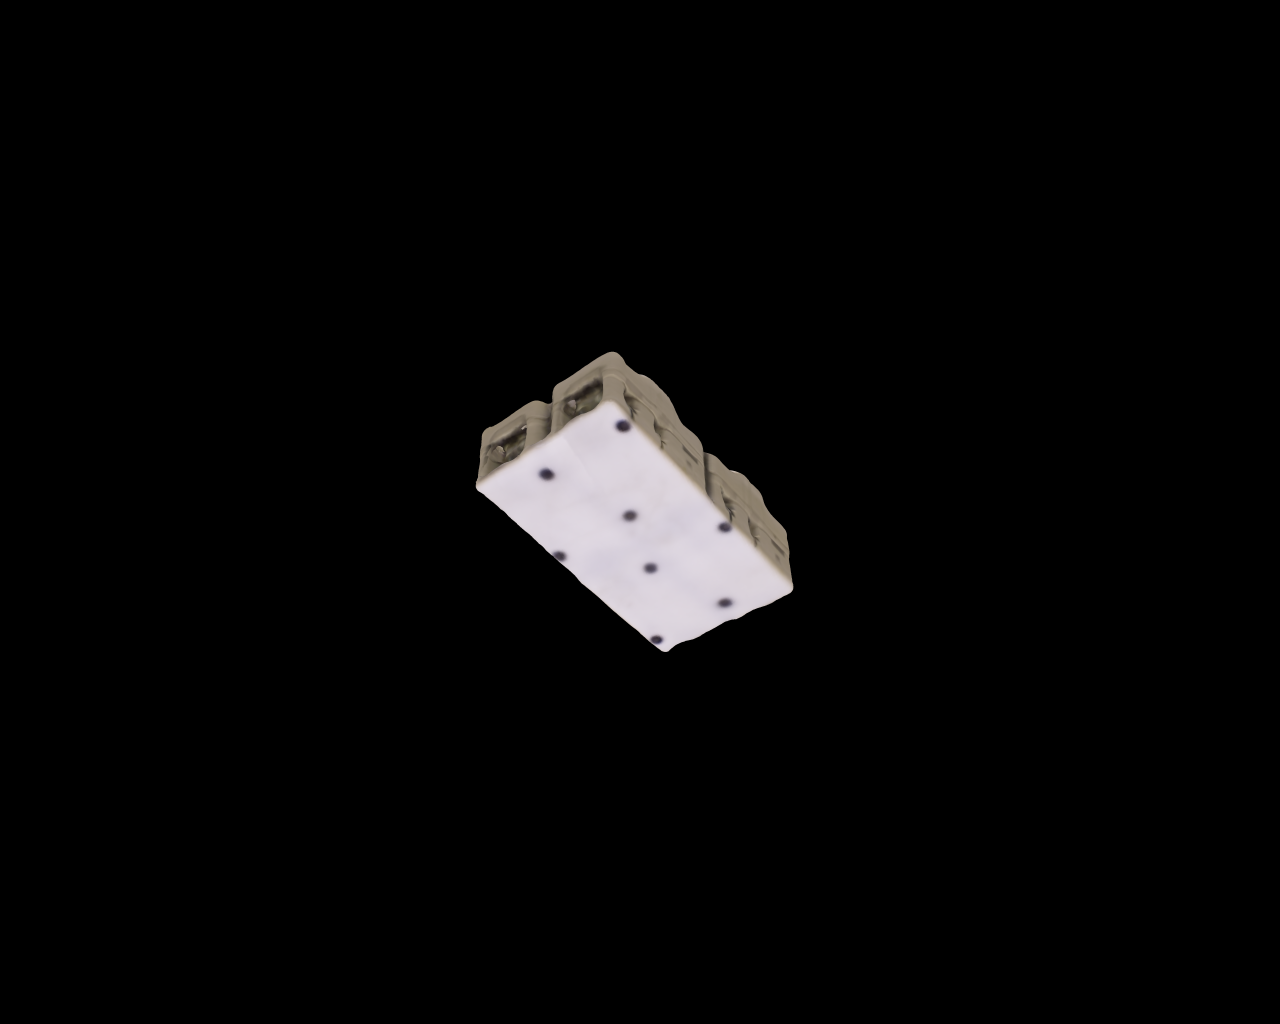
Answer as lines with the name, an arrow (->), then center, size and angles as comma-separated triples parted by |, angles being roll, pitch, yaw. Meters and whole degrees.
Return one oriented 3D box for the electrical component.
electrical component -> 0.001, -0.003, 0.650 | 0.105, 0.060, 0.186 | -30, -54, 24
